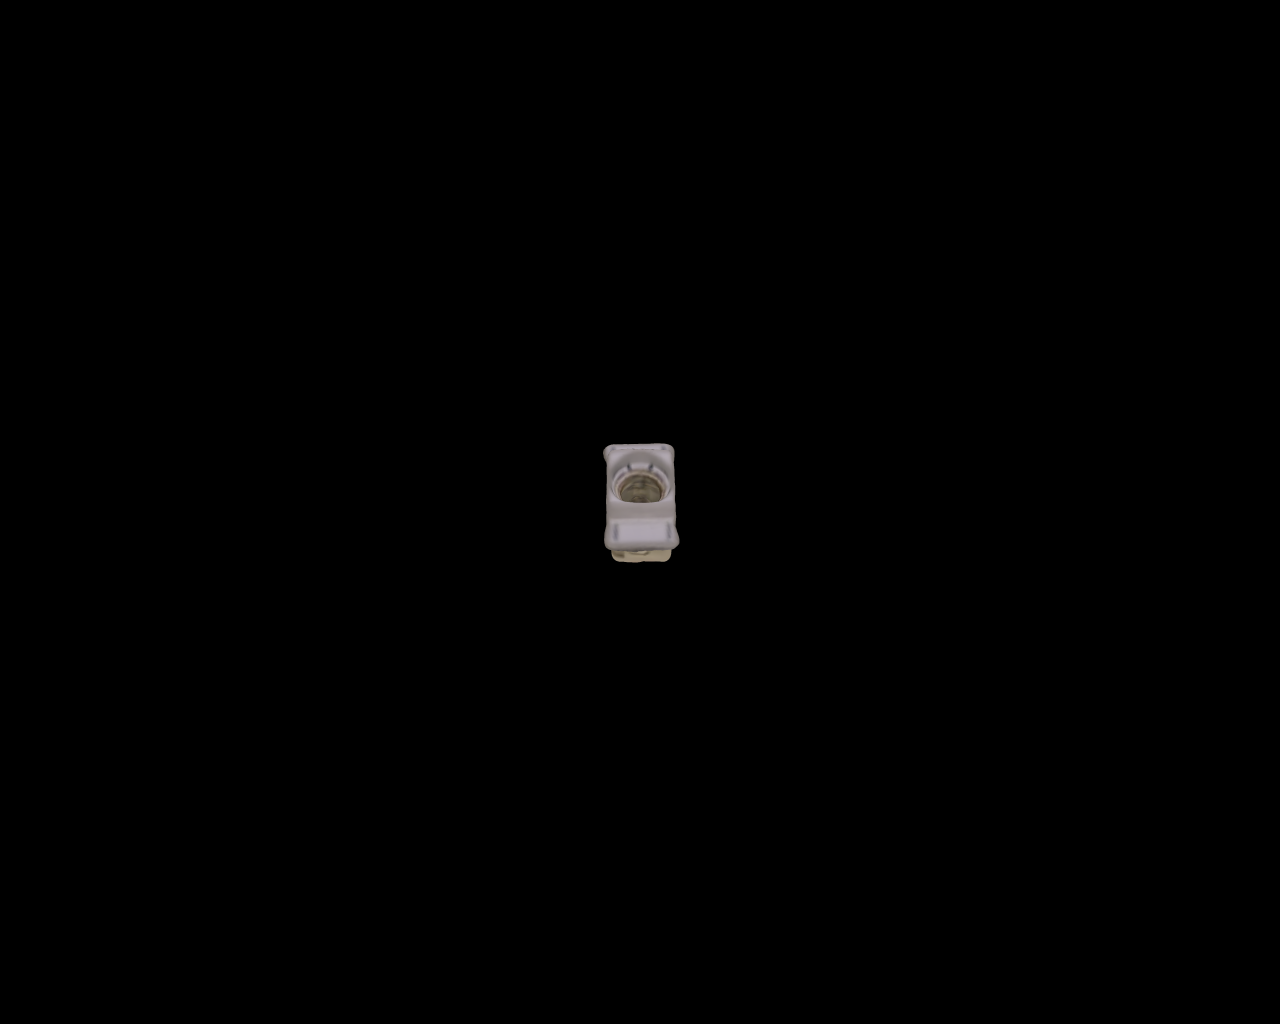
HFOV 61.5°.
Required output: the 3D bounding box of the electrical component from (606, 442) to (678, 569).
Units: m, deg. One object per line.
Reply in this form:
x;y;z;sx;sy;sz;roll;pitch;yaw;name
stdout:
0.001;-0.003;0.650;0.042;0.081;0.063;0;-39;0;electrical component
